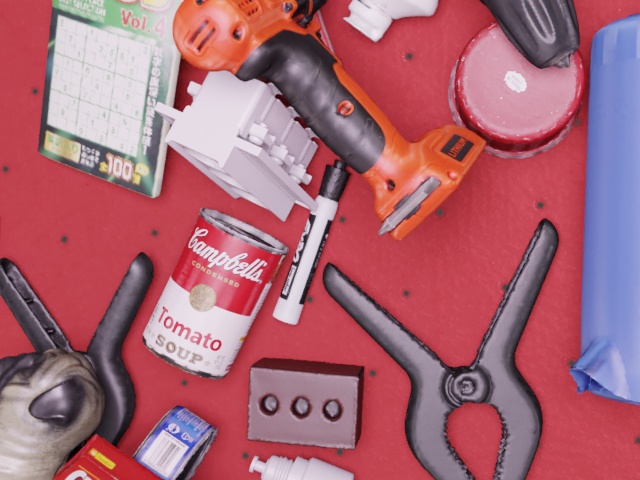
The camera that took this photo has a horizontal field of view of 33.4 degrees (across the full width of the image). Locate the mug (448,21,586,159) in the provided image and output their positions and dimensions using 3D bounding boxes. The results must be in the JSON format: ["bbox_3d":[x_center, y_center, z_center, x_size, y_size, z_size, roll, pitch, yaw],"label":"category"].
[{"bbox_3d":[0.133,-0.113,0.704,0.093,0.081,0.117,15,94,8],"label":"mug"}]

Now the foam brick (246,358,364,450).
[{"bbox_3d":[-0.010,0.113,0.747,0.078,0.051,0.053,3,92,8],"label":"foam brick"}]

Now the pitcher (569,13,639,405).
[{"bbox_3d":[0.238,-0.016,0.678,0.145,0.149,0.243,-1,88,23],"label":"pitcher"}]

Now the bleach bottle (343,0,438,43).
[{"bbox_3d":[0.107,-0.239,0.714,0.102,0.068,0.251,38,99,7],"label":"bleach bottle"}]

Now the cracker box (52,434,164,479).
[{"bbox_3d":[-0.127,0.258,0.711,0.164,0.072,0.214,31,127,9],"label":"cracker box"}]

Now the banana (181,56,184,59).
[{"bbox_3d":[-0.131,-0.170,0.752,0.198,0.037,0.070,21,113,23],"label":"banana"}]

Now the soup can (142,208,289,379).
[{"bbox_3d":[-0.074,0.037,0.747,0.068,0.068,0.102,27,96,6],"label":"soup can"}]

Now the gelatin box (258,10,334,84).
[{"bbox_3d":[-0.037,-0.155,0.753,0.073,0.030,0.089,-19,89,8],"label":"gelatin box"}]

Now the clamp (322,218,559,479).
[{"bbox_3d":[0.109,0.092,0.737,0.164,0.036,0.210,-19,89,7],"label":"clamp"}]

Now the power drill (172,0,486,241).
[{"bbox_3d":[0.014,-0.097,0.653,0.187,0.184,0.057,42,122,-1],"label":"power drill"}]

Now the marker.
[{"bbox_3d":[-0.005,0.001,0.759,0.020,0.020,0.121,20,95,7],"label":"marker"}]

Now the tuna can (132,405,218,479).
[{"bbox_3d":[-0.109,0.159,0.746,0.034,0.086,0.086,33,96,7],"label":"tuna can"}]

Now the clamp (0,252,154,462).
[{"bbox_3d":[-0.166,0.087,0.775,0.120,0.039,0.171,-11,96,17],"label":"clamp"}]
